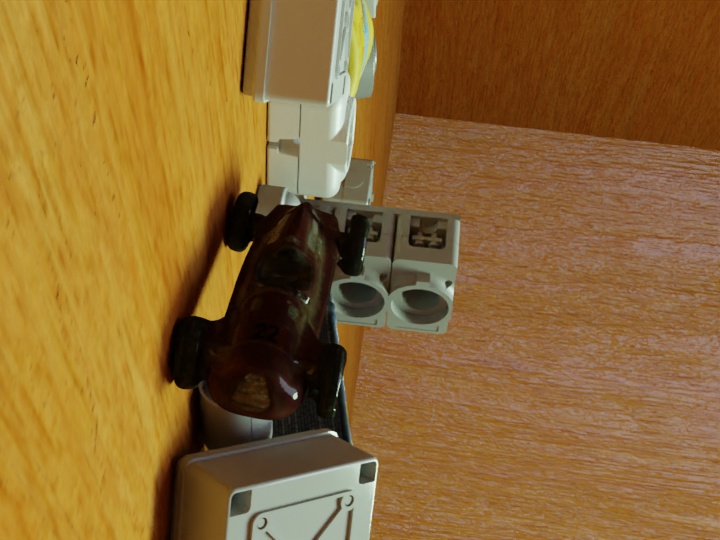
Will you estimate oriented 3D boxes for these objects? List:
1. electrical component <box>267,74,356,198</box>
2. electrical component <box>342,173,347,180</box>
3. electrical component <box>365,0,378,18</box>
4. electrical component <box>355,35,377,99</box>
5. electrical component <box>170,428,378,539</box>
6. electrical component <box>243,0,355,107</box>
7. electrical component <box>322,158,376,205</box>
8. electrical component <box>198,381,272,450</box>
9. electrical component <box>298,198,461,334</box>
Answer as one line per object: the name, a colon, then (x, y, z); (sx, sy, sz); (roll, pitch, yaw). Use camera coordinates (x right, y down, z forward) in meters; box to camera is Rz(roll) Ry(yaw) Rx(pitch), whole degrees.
electrical component: (-0.036, -0.104, 0.805); (0.053, 0.059, 0.095); (-80, 176, -52)
electrical component: (-0.032, -0.103, 1.081); (0.078, 0.040, 0.040); (-18, 115, -87)
electrical component: (-0.006, -0.300, 0.968); (0.108, 0.056, 0.108); (87, 10, -74)
electrical component: (-0.017, -0.223, 1.117); (0.099, 0.064, 0.099); (177, -90, -83)
electrical component: (-0.050, 0.155, 0.614); (0.056, 0.109, 0.108); (19, -73, 46)
electrical component: (-0.035, -0.163, 0.691); (0.108, 0.056, 0.108); (-72, 169, -76)
electrical component: (-0.017, -0.081, 1.243); (0.096, 0.061, 0.061); (93, 5, -63)
electrical component: (-0.075, 0.092, 0.653); (0.043, 0.043, 0.081); (-80, 176, -45)
electrical component: (0.000, 0.000, 0.858); (0.089, 0.150, 0.061); (94, 3, -51)
